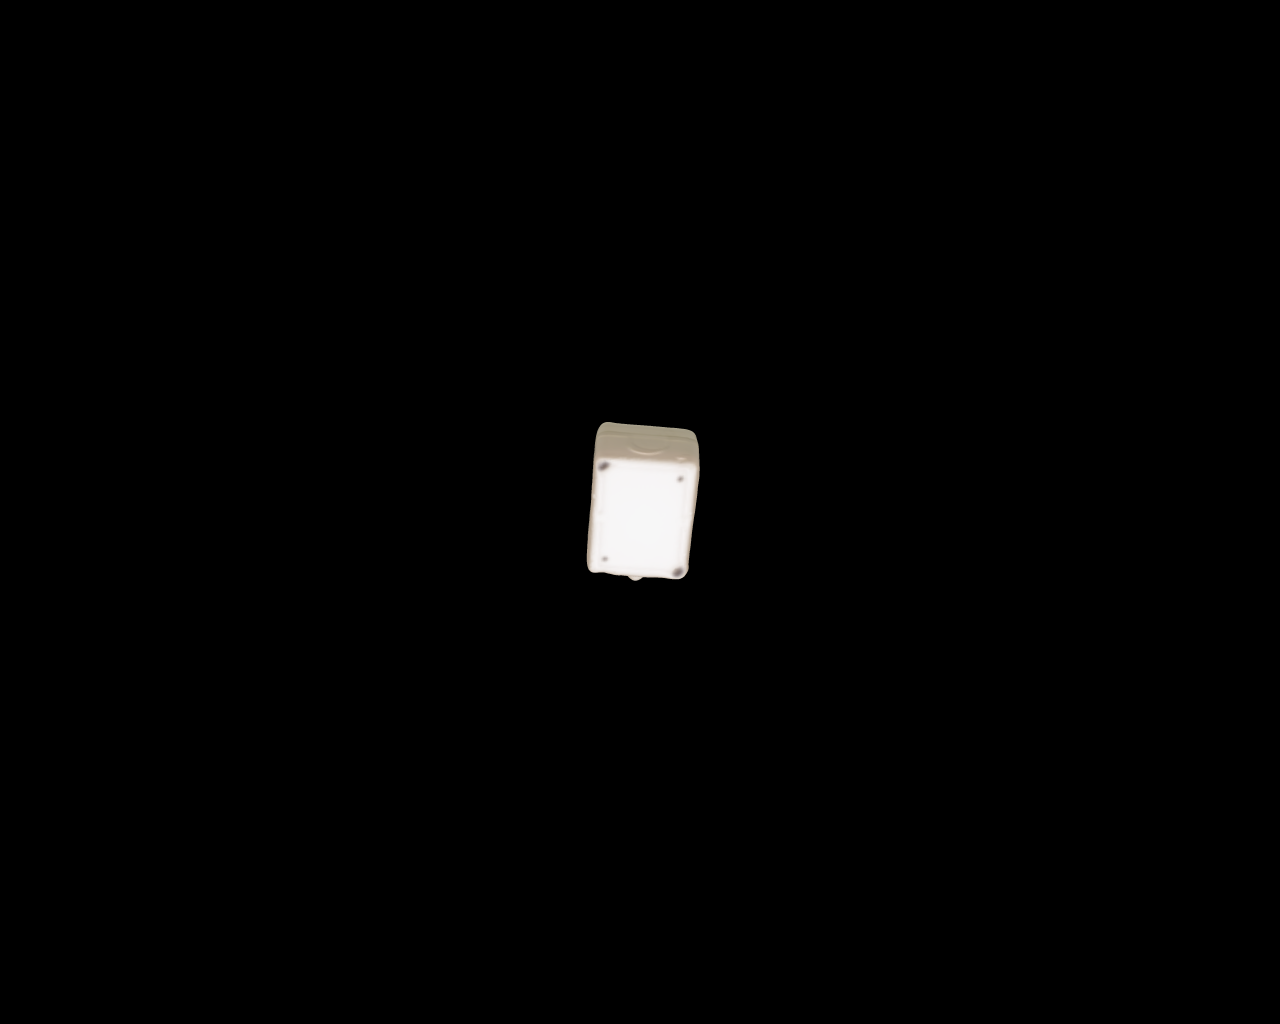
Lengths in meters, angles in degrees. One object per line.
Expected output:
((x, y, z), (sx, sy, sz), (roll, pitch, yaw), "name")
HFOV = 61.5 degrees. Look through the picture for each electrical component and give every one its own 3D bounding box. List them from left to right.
((0.001, -0.003, 0.650), (0.062, 0.096, 0.061), (4, 28, -2), "electrical component")
